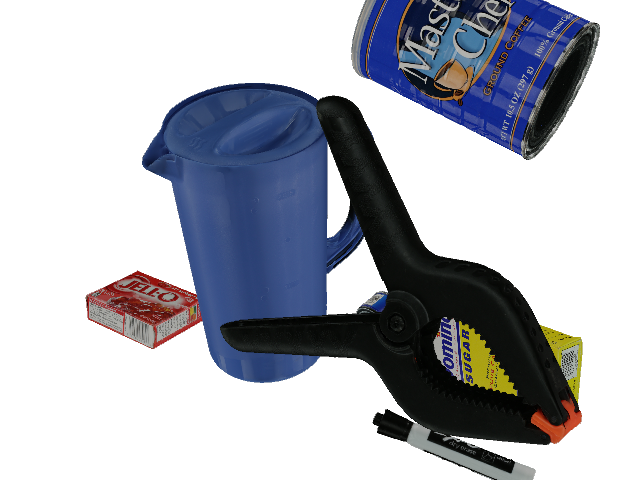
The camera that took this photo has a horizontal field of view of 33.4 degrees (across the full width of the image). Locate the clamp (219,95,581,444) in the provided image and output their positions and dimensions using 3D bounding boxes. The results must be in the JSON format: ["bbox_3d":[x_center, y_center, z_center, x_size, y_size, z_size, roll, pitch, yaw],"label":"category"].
[{"bbox_3d":[0.047,0.030,0.565,0.210,0.165,0.036,29,24,26],"label":"clamp"}]

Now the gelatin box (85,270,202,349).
[{"bbox_3d":[-0.169,0.064,1.027,0.089,0.030,0.073,20,29,29],"label":"gelatin box"}]

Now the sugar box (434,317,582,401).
[{"bbox_3d":[0.182,0.121,1.092,0.048,0.093,0.177,-12,20,-41],"label":"sugar box"}]

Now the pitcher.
[{"bbox_3d":[-0.043,-0.003,0.903,0.149,0.243,0.144,13,39,22],"label":"pitcher"}]

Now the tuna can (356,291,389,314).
[{"bbox_3d":[0.082,0.105,1.277,0.033,0.086,0.086,-37,17,-24],"label":"tuna can"}]

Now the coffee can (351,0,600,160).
[{"bbox_3d":[0.107,-0.133,0.746,0.140,0.103,0.102,30,10,18],"label":"coffee can"}]

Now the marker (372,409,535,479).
[{"bbox_3d":[0.095,0.152,0.774,0.121,0.020,0.020,21,4,11],"label":"marker"}]
